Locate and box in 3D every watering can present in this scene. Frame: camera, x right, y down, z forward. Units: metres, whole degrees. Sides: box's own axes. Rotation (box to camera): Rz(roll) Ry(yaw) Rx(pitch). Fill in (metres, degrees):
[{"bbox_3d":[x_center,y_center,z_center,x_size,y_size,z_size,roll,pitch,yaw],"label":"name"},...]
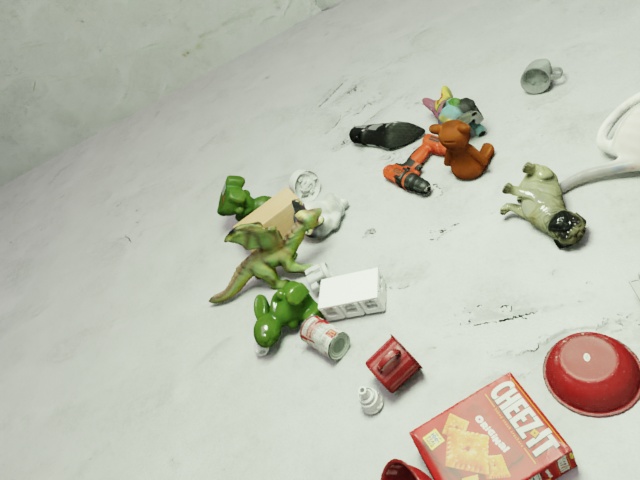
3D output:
[{"bbox_3d":[0.719,-0.205,1.155,0.348,0.102,0.228,-49,40,-1],"label":"watering can"}]

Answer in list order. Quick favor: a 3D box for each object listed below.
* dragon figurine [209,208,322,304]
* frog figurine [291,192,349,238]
[{"bbox_3d":[-0.166,0.034,1.371,0.410,0.238,0.125,-26,44,4],"label":"dragon figurine"},{"bbox_3d":[0.005,-0.075,1.495,0.138,0.121,0.161,15,22,35],"label":"frog figurine"}]
